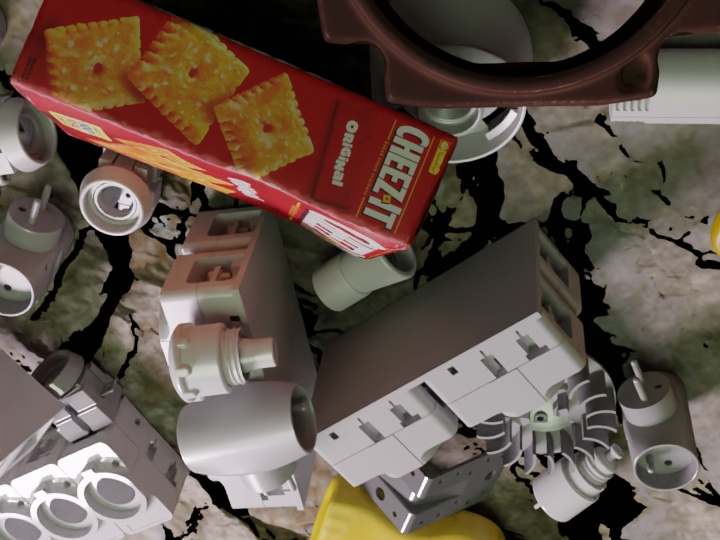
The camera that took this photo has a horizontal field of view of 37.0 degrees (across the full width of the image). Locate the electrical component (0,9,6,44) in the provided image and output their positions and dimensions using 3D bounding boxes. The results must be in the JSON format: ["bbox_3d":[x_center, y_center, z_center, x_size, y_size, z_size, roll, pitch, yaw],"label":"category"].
[{"bbox_3d":[-0.249,-0.135,0.646,0.043,0.081,0.043,4,124,6],"label":"electrical component"}]

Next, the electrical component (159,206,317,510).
[{"bbox_3d":[-0.078,0.062,0.740,0.060,0.105,0.186,-5,123,12],"label":"electrical component"}]

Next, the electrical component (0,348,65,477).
[{"bbox_3d":[-0.320,0.078,0.757,0.186,0.105,0.060,42,124,1],"label":"electrical component"}]

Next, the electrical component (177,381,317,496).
[{"bbox_3d":[-0.064,0.113,0.680,0.077,0.043,0.079,-13,122,16],"label":"electrical component"}]

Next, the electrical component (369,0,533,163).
[{"bbox_3d":[0.053,-0.115,0.641,0.099,0.064,0.099,3,138,3],"label":"electrical component"}]

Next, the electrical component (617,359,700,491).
[{"bbox_3d":[0.201,0.097,0.740,0.043,0.077,0.079,-18,119,20],"label":"electrical component"}]

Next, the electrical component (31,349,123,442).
[{"bbox_3d":[-0.219,0.093,0.818,0.066,0.048,0.055,-25,123,20],"label":"electrical component"}]

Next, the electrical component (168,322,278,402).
[{"bbox_3d":[-0.081,0.052,0.642,0.062,0.048,0.048,-8,123,5],"label":"electrical component"}]

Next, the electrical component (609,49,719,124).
[{"bbox_3d":[0.177,-0.107,0.626,0.081,0.043,0.043,2,124,7],"label":"electrical component"}]

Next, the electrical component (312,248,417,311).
[{"bbox_3d":[0.000,0.000,0.726,0.065,0.044,0.044,-32,114,31],"label":"electrical component"}]

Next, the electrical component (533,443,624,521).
[{"bbox_3d":[0.165,0.156,0.807,0.040,0.040,0.078,35,121,-15],"label":"electrical component"}]

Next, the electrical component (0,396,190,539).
[{"bbox_3d":[-0.228,0.177,0.866,0.150,0.061,0.089,-25,117,23],"label":"electrical component"}]

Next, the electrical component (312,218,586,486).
[{"bbox_3d":[0.058,0.060,0.718,0.186,0.105,0.060,-32,114,26],"label":"electrical component"}]

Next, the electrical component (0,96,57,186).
[{"bbox_3d":[-0.232,-0.086,0.699,0.055,0.048,0.066,-5,123,21],"label":"electrical component"}]

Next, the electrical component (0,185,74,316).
[{"bbox_3d":[-0.221,-0.021,0.721,0.043,0.077,0.079,23,124,-7],"label":"electrical component"}]

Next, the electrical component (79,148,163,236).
[{"bbox_3d":[-0.154,-0.054,0.702,0.048,0.055,0.066,14,125,-1],"label":"electrical component"}]
